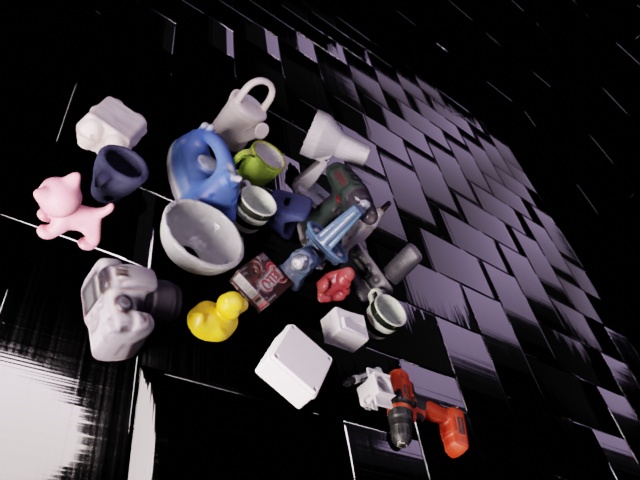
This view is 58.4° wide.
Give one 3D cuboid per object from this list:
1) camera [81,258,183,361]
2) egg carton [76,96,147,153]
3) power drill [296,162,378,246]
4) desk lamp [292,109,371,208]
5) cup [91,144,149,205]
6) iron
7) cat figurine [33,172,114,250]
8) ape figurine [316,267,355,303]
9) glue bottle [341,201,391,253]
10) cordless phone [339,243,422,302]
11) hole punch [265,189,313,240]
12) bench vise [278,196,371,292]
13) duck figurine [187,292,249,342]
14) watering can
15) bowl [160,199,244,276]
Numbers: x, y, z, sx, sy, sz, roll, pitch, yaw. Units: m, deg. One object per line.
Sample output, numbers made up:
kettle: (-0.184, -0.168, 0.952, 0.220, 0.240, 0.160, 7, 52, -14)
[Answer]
camera: (-0.273, 0.098, 0.867, 0.137, 0.100, 0.143, 12, 43, -43)
egg carton: (-0.408, -0.218, 1.126, 0.107, 0.069, 0.150, 34, 31, -17)
power drill: (0.037, -0.066, 1.340, 0.076, 0.208, 0.229, 20, 38, -35)
desk lamp: (0.017, -0.201, 1.477, 0.203, 0.213, 0.118, 37, 31, -12)
cup: (-0.367, -0.101, 1.004, 0.092, 0.094, 0.118, 40, 30, -7)
iron: (-0.237, -0.163, 1.194, 0.119, 0.141, 0.258, 8, 46, -46)
cat figurine: (-0.388, -0.053, 0.896, 0.128, 0.117, 0.067, 17, 39, -38)
ape figurine: (0.040, 0.094, 1.260, 0.078, 0.092, 0.076, 34, 31, -17)
glue bottle: (0.119, -0.039, 1.440, 0.037, 0.173, 0.078, 35, 31, -15)
cordless phone: (0.150, 0.049, 1.356, 0.147, 0.184, 0.094, 53, 31, 14)
hole punch: (-0.080, -0.071, 1.320, 0.101, 0.091, 0.108, 36, 31, -14)
bench vise: (0.020, 0.012, 1.211, 0.122, 0.219, 0.207, 38, 30, -10)
duck figurine: (-0.168, 0.122, 0.978, 0.105, 0.086, 0.077, -2, 53, -52)
watering can: (-0.175, -0.310, 1.398, 0.172, 0.193, 0.101, 51, 31, 12)
bowl: (-0.228, 0.007, 1.059, 0.168, 0.074, 0.167, 31, 32, -22)
